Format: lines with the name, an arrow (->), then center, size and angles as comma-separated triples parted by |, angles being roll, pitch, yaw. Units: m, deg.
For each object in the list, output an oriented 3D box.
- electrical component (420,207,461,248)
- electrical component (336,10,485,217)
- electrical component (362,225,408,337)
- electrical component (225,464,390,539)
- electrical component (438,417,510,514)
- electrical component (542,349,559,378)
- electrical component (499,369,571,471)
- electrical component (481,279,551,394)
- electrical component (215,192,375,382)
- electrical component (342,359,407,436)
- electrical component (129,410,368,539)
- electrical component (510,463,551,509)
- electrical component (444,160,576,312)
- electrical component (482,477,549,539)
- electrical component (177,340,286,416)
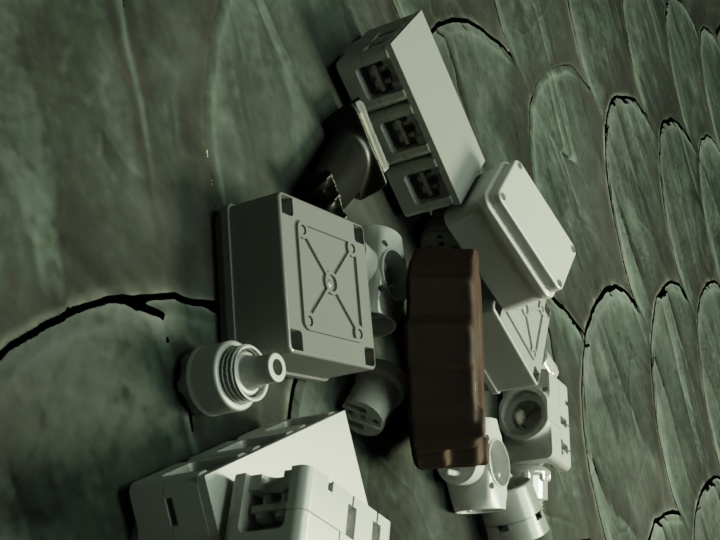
electrical component -> 0.081, -0.035, 0.976 | 0.045, 0.045, 0.055 | 59, 33, -28
electrical component -> 0.043, -0.133, 0.933 | 0.150, 0.062, 0.089 | 64, 31, -21
electrical component -> 0.000, 0.000, 0.817 | 0.079, 0.044, 0.077 | 42, 44, -46
electrical component -> -0.027, 0.148, 0.569 | 0.089, 0.050, 0.055 | 45, 41, -44
electrical component -> 0.091, 0.163, 0.906 | 0.079, 0.044, 0.077 | 24, 58, -55
electrical component -> 0.178, 0.092, 1.101 | 0.061, 0.035, 0.035 | 56, 35, -27
electrical component -> 0.170, 0.147, 1.047 | 0.056, 0.050, 0.089 | 38, 46, -49
electrical component -> 0.132, 0.042, 1.019 | 0.108, 0.056, 0.108 | 57, 34, -31
electrical component -> -0.042, 0.014, 0.725 | 0.109, 0.056, 0.108 | 20, 61, -57
electrical component -> 0.010, 0.095, 0.801 | 0.040, 0.040, 0.046 | 62, 38, -24
electrical component -> -0.061, 0.146, 0.630 | 0.150, 0.062, 0.089 | -13, 90, -61
electrical component -> 0.153, 0.211, 0.997 | 0.048, 0.048, 0.062 | 22, 67, -56
electrical component -> 0.135, -0.031, 0.951 | 0.113, 0.057, 0.078 | 54, 36, -16
electrical component -> 0.134, 0.213, 0.953 | 0.055, 0.055, 0.047 | -15, 87, -61
electrical component -> -0.074, 0.063, 0.641 | 0.043, 0.062, 0.043 | 32, 52, -51
